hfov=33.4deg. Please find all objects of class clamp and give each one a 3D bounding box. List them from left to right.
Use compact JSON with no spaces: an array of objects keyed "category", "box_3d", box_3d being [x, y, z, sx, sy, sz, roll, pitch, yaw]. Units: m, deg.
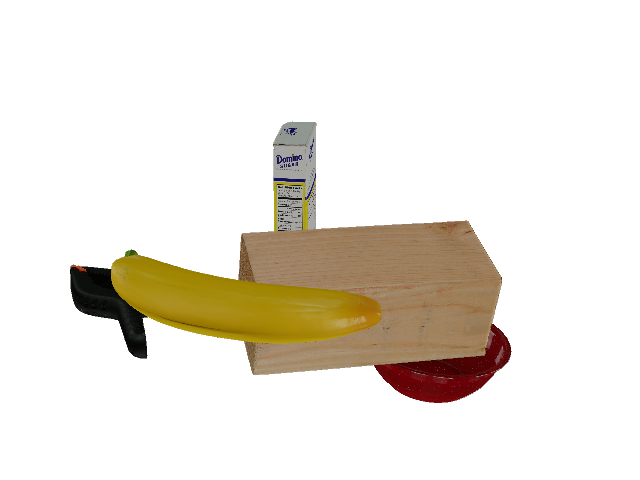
[{"category":"clamp","box_3d":[-0.195,0.066,1.104,0.210,0.036,0.164,14,20,30]}]

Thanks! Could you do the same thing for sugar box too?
[{"category":"sugar box","box_3d":[-0.030,-0.043,1.248,0.048,0.176,0.093,1,22,6]}]

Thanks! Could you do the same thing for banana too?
[{"category":"banana","box_3d":[-0.062,0.034,0.679,0.198,0.037,0.069,13,33,24]}]

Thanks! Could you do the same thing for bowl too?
[{"category":"bowl","box_3d":[0.117,0.124,1.131,0.162,0.055,0.162,5,25,-3]}]

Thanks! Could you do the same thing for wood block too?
[{"category":"wood block","box_3d":[0.037,0.048,0.921,0.206,0.090,0.091,-3,35,-13]}]
